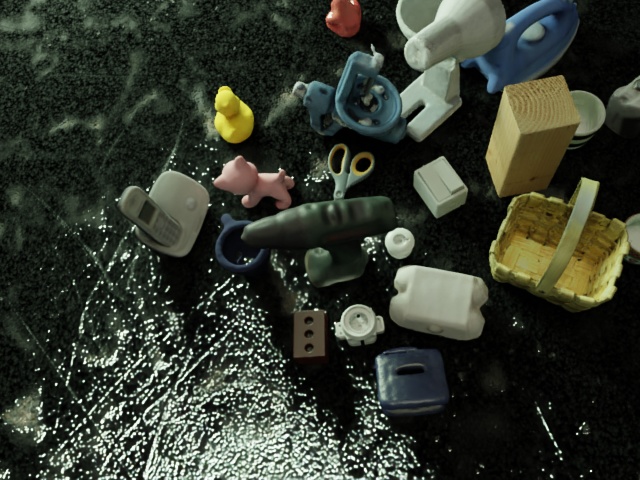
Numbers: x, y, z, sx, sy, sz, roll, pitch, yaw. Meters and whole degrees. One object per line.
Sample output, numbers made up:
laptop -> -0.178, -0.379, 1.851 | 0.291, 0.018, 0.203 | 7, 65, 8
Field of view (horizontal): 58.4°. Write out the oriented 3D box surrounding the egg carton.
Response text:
egg carton -> 0.189, 0.100, 0.918 | 0.150, 0.069, 0.107 | 9, 69, 11

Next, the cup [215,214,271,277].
cup -> -0.129, 0.016, 0.979 | 0.092, 0.095, 0.117 | -32, 67, -6

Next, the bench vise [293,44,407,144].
bench vise -> 0.048, -0.247, 0.997 | 0.207, 0.220, 0.121 | -1, 67, 7

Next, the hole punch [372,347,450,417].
hole punch -> 0.135, 0.211, 0.867 | 0.108, 0.091, 0.101 | -7, 67, 4

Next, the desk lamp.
desk lamp -> 0.215, -0.313, 1.007 | 0.203, 0.214, 0.117 | -44, 69, -11

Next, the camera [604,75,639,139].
camera -> 0.595, -0.233, 0.987 | 0.143, 0.101, 0.136 | -35, 68, -7

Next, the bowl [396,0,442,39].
bowl -> 0.233, -0.430, 1.129 | 0.167, 0.075, 0.167 | -2, 67, 6

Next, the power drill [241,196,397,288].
power drill -> 0.008, 0.003, 0.905 | 0.229, 0.208, 0.075 | -16, 66, 1

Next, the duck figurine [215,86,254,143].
duck figurine -> -0.172, -0.245, 1.097 | 0.077, 0.086, 0.104 | -16, 66, 1

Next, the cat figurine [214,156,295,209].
cat figurine -> -0.117, -0.107, 1.016 | 0.127, 0.118, 0.067 | -1, 67, 7

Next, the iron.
iron -> 0.392, -0.388, 1.055 | 0.258, 0.141, 0.118 | -34, 67, -7

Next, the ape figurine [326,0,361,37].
ape figurine -> 0.048, -0.463, 1.157 | 0.078, 0.092, 0.076 | -19, 66, -1

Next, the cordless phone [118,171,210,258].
cordless phone -> -0.270, -0.063, 0.980 | 0.094, 0.185, 0.147 | 11, 69, 12
